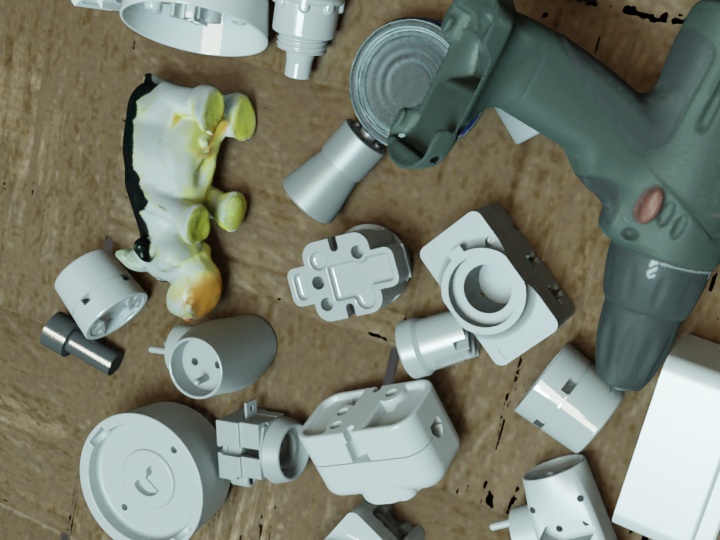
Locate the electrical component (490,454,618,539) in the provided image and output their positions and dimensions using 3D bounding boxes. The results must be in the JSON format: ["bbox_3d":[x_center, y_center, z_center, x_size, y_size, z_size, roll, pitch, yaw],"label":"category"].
[{"bbox_3d":[0.124,0.168,0.702,0.079,0.043,0.077,-21,91,26],"label":"electrical component"}]

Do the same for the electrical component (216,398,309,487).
[{"bbox_3d":[-0.070,0.128,0.781,0.055,0.048,0.066,4,101,31],"label":"electrical component"}]

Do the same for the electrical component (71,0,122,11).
[{"bbox_3d":[-0.171,-0.222,0.762,0.081,0.042,0.063,-34,83,25],"label":"electrical component"}]

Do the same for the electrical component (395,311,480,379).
[{"bbox_3d":[0.052,0.047,0.714,0.046,0.040,0.040,-18,92,20],"label":"electrical component"}]

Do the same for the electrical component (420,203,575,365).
[{"bbox_3d":[0.086,0.009,0.681,0.050,0.056,0.089,-38,83,25],"label":"electrical component"}]

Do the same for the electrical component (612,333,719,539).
[{"bbox_3d":[0.200,0.103,0.636,0.057,0.078,0.113,21,107,23],"label":"electrical component"}]

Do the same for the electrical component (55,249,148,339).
[{"bbox_3d":[-0.197,0.017,0.812,0.055,0.055,0.047,-45,77,24],"label":"electrical component"}]

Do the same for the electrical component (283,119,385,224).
[{"bbox_3d":[-0.015,-0.069,0.722,0.044,0.044,0.065,47,110,10],"label":"electrical component"}]

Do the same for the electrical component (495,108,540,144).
[{"bbox_3d":[0.107,-0.108,0.652,0.055,0.055,0.047,-26,92,26],"label":"electrical component"}]

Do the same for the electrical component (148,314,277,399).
[{"bbox_3d":[-0.112,0.059,0.769,0.079,0.077,0.043,5,102,24],"label":"electrical component"}]

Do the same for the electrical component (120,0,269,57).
[{"bbox_3d":[-0.108,-0.178,0.714,0.099,0.099,0.064,11,98,22],"label":"electrical component"}]

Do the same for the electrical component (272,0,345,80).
[{"bbox_3d":[-0.037,-0.158,0.713,0.048,0.048,0.062,19,114,20],"label":"electrical component"}]

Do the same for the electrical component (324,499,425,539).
[{"bbox_3d":[-0.006,0.208,0.760,0.050,0.056,0.089,43,114,11],"label":"electrical component"}]

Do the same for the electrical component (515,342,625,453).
[{"bbox_3d":[0.133,0.081,0.676,0.047,0.055,0.055,38,113,10],"label":"electrical component"}]

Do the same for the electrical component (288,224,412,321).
[{"bbox_3d":[0.000,0.000,0.718,0.078,0.057,0.058,-13,94,26],"label":"electrical component"}]

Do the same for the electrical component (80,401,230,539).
[{"bbox_3d":[-0.149,0.151,0.812,0.108,0.060,0.108,5,102,24],"label":"electrical component"}]

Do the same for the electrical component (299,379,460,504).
[{"bbox_3d":[0.015,0.117,0.725,0.095,0.053,0.059,-13,113,35],"label":"electrical component"}]
